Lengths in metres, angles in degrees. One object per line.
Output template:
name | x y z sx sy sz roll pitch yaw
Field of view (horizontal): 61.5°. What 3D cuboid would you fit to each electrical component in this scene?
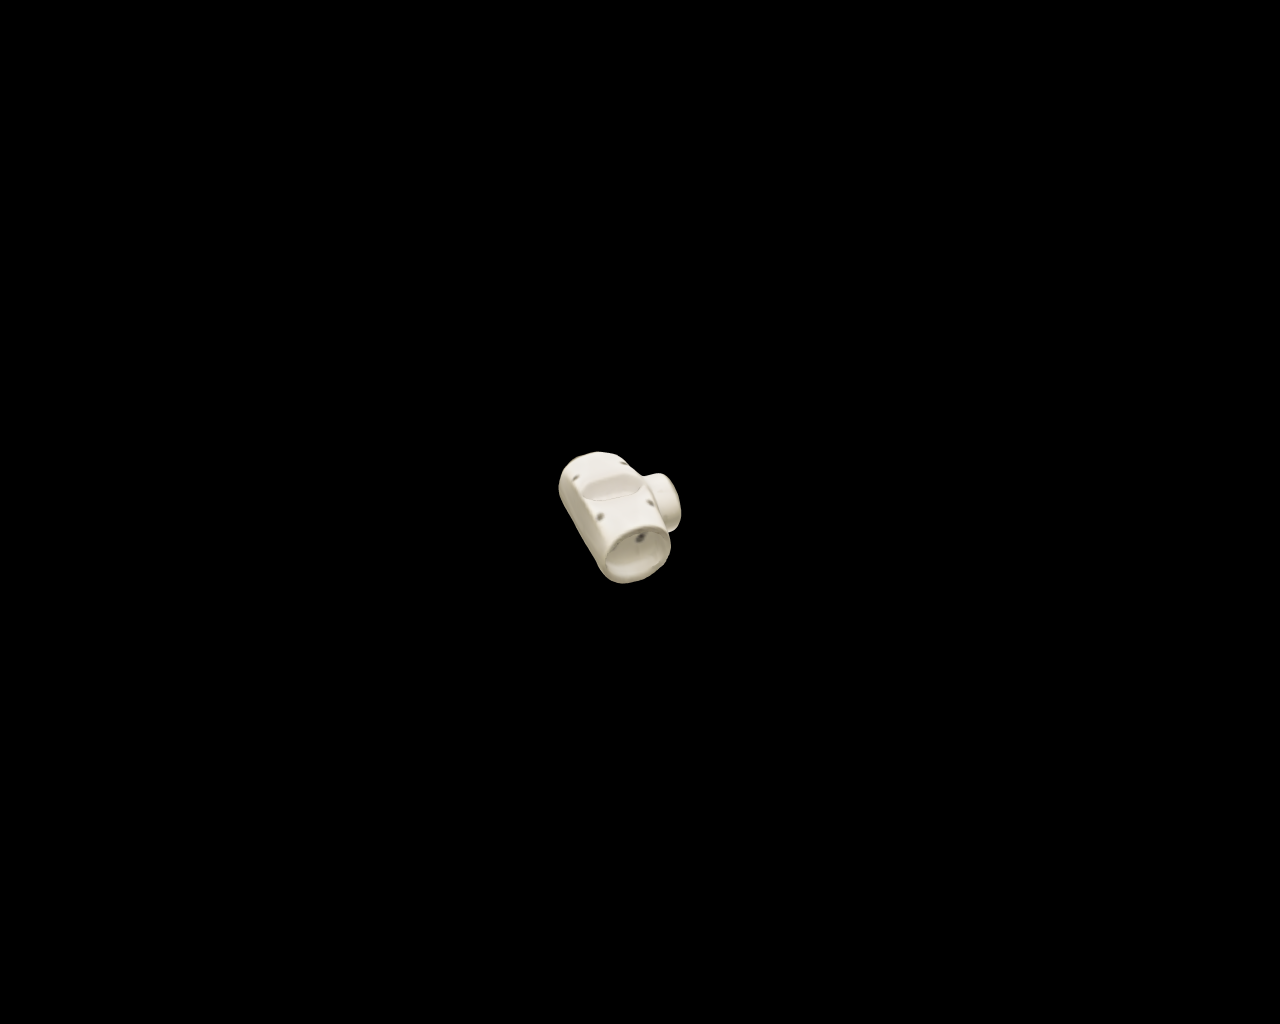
electrical component | 0.001 -0.003 0.650 0.079 0.043 0.077 -14 42 -16
